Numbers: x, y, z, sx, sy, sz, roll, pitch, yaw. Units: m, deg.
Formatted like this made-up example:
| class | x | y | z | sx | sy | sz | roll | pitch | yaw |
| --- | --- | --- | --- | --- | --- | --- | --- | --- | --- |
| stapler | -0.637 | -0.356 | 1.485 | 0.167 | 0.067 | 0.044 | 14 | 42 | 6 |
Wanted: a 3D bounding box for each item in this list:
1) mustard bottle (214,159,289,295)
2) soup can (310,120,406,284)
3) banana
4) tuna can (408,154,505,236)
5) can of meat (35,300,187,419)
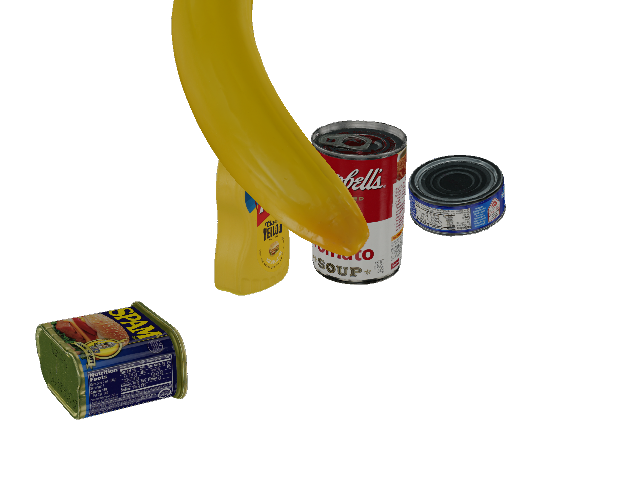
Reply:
| class | x | y | z | sx | sy | sz | roll | pitch | yaw |
| --- | --- | --- | --- | --- | --- | --- | --- | --- | --- |
| mustard bottle | -0.067 | -0.048 | 1.071 | 0.058 | 0.192 | 0.096 | 15 | 24 | 31 |
| soup can | 0.027 | -0.028 | 0.773 | 0.068 | 0.102 | 0.068 | 0 | 27 | 0 |
| banana | -0.030 | -0.077 | 0.484 | 0.069 | 0.198 | 0.037 | -8 | -30 | -6 |
| tuna can | 0.121 | -0.042 | 0.951 | 0.086 | 0.034 | 0.086 | -6 | 34 | 4 |
| can of meat | -0.161 | 0.090 | 0.812 | 0.083 | 0.057 | 0.102 | -10 | 20 | -30 |
